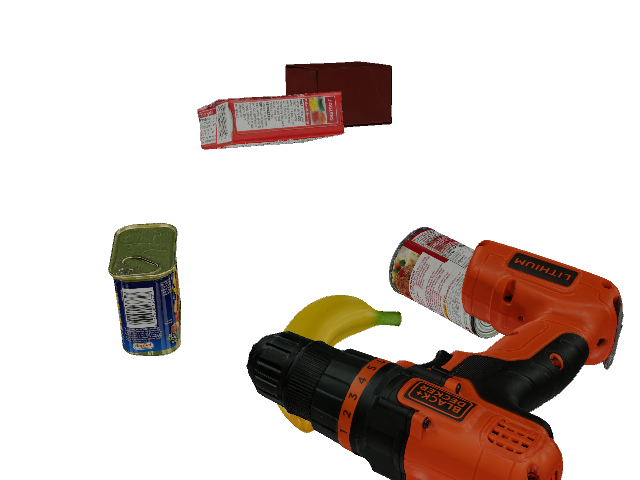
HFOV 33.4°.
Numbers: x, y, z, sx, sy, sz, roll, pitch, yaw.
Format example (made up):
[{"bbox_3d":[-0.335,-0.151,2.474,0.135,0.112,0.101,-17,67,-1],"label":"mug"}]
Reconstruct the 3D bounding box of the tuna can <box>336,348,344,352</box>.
[{"bbox_3d":[-0.005,0.146,1.184,0.086,0.034,0.086,2,14,-1],"label":"tuna can"}]

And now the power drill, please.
[{"bbox_3d":[0.076,0.067,0.612,0.185,0.057,0.187,22,38,28],"label":"power drill"}]

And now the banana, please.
[{"bbox_3d":[0.001,0.082,0.806,0.070,0.037,0.197,8,23,21],"label":"banana"}]

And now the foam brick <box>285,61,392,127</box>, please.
[{"bbox_3d":[0.016,-0.124,0.910,0.078,0.051,0.053,-7,16,-29],"label":"foam brick"}]

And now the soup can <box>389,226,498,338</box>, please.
[{"bbox_3d":[0.121,0.037,0.958,0.068,0.068,0.102,0,21,-46],"label":"soup can"}]

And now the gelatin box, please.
[{"bbox_3d":[-0.034,-0.077,0.684,0.073,0.030,0.089,-6,4,-18],"label":"gelatin box"}]

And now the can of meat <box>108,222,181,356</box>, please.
[{"bbox_3d":[-0.154,0.044,0.959,0.057,0.084,0.102,-4,27,-4],"label":"can of meat"}]
